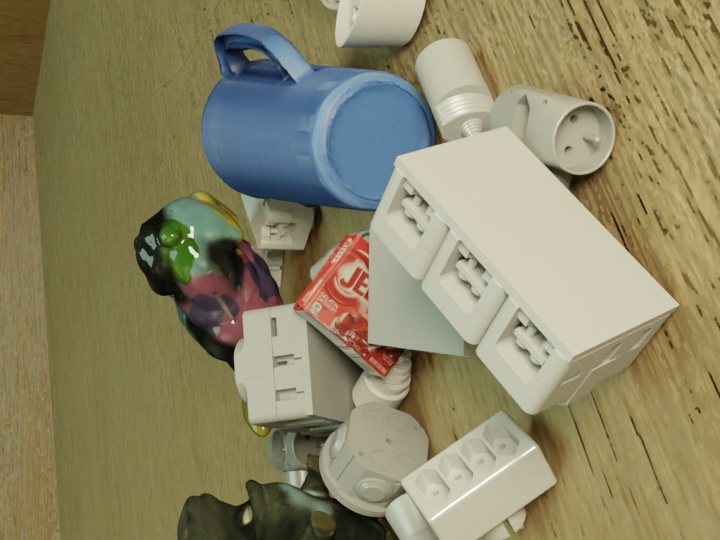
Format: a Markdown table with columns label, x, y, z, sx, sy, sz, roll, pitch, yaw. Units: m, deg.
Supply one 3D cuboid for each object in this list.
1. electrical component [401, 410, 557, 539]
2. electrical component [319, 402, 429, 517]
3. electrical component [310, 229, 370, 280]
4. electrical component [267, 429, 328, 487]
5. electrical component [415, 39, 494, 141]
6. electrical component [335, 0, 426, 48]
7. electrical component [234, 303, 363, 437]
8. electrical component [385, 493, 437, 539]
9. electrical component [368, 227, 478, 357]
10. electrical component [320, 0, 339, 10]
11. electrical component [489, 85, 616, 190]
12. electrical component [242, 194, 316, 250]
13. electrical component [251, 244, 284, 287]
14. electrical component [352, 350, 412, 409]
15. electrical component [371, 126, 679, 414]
| label | x | y | z | sx | sy | sz | roll | pitch | yaw |
| --- | --- | --- | --- | --- | --- | --- | --- | --- | --- |
| electrical component | 0.084 | 0.149 | 0.697 | 0.075 | 0.083 | 0.047 | 60 | 173 | -31 |
| electrical component | 0.013 | 0.148 | 0.844 | 0.051 | 0.080 | 0.080 | -59 | 36 | 40 |
| electrical component | 0.000 | 0.000 | 0.895 | 0.058 | 0.078 | 0.057 | 50 | 142 | -7 |
| electrical component | -0.057 | 0.191 | 1.046 | 0.077 | 0.044 | 0.079 | 153 | 113 | -64 |
| electrical component | 0.071 | -0.122 | 0.766 | 0.043 | 0.043 | 0.081 | 116 | 146 | -45 |
| electrical component | 0.013 | -0.229 | 0.880 | 0.099 | 0.064 | 0.099 | -179 | 90 | -67 |
| electrical component | -0.043 | 0.087 | 0.892 | 0.150 | 0.062 | 0.089 | 33 | -130 | -67 |
| electrical component | 0.048 | 0.198 | 0.802 | 0.055 | 0.045 | 0.045 | -112 | 32 | -42 |
| electrical component | 0.064 | 0.011 | 0.751 | 0.150 | 0.062 | 0.089 | 179 | 92 | -67 |
| electrical component | -0.031 | -0.274 | 1.016 | 0.065 | 0.044 | 0.044 | 59 | 141 | 44 |
| electrical component | 0.114 | -0.070 | 0.663 | 0.077 | 0.043 | 0.079 | -143 | 58 | -62 |
| electrical component | -0.081 | -0.066 | 1.101 | 0.089 | 0.056 | 0.050 | -112 | 32 | -43 |
| electrical component | -0.118 | -0.007 | 1.184 | 0.048 | 0.055 | 0.066 | -148 | 62 | -63 |
| electrical component | 0.022 | 0.089 | 0.872 | 0.078 | 0.040 | 0.040 | 118 | 145 | -46 |
| electrical component | 0.087 | -0.002 | 0.605 | 0.150 | 0.089 | 0.061 | 51 | 140 | 25 |
